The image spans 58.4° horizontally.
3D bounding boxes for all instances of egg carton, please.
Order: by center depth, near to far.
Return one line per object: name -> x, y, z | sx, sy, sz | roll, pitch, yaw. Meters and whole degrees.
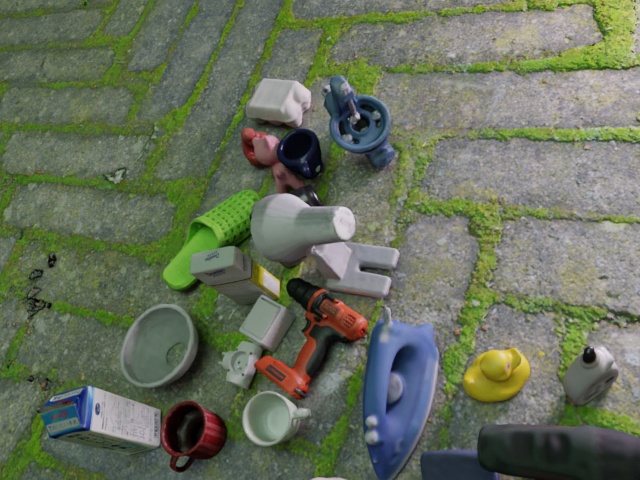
egg carton -> -0.096, -0.316, 1.322 | 0.149, 0.070, 0.107 | 13, 69, 30

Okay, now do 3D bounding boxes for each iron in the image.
iron -> 0.103, 0.235, 0.878 | 0.118, 0.142, 0.258 | 1, 63, 25

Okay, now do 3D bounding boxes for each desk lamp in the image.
desk lamp -> 0.009, 0.004, 1.006 | 0.202, 0.214, 0.118 | 6, 66, 27

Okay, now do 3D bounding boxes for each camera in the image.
camera -> -0.058, -0.044, 1.134 | 0.137, 0.101, 0.143 | -32, 54, 5

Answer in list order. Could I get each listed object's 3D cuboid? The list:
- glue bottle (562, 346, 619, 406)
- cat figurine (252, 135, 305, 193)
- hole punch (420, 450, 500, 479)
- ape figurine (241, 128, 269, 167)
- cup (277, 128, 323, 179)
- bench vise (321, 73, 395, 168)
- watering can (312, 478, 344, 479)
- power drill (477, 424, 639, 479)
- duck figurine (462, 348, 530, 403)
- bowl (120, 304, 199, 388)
glue bottle -> 0.364, 0.174, 0.772 | 0.078, 0.174, 0.037 | -36, 54, 3
cat figurine -> -0.095, -0.167, 1.209 | 0.067, 0.118, 0.127 | -28, 55, 8
hole punch -> 0.200, 0.348, 0.801 | 0.108, 0.091, 0.101 | -9, 60, 20
ape figurine -> -0.146, -0.213, 1.273 | 0.075, 0.092, 0.078 | 27, 76, 34
cup -> -0.028, -0.161, 1.188 | 0.091, 0.095, 0.117 | -26, 55, 10
bench vise -> 0.045, -0.252, 1.128 | 0.206, 0.220, 0.121 | 32, 79, 35
watering can -> 0.029, 0.382, 0.798 | 0.173, 0.195, 0.100 | -35, 54, 4
power drill -> 0.321, 0.276, 0.713 | 0.229, 0.209, 0.075 | -3, 62, 24
duck figurine -> 0.261, 0.196, 0.861 | 0.104, 0.086, 0.077 | -29, 55, 8
bowl -> -0.299, 0.214, 1.117 | 0.167, 0.075, 0.167 | -11, 59, 19
